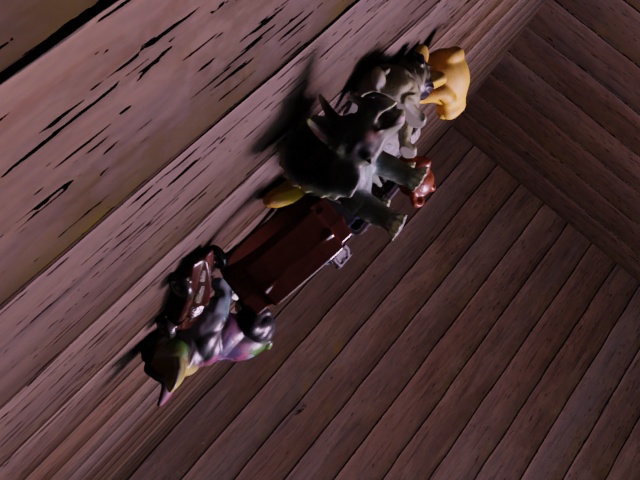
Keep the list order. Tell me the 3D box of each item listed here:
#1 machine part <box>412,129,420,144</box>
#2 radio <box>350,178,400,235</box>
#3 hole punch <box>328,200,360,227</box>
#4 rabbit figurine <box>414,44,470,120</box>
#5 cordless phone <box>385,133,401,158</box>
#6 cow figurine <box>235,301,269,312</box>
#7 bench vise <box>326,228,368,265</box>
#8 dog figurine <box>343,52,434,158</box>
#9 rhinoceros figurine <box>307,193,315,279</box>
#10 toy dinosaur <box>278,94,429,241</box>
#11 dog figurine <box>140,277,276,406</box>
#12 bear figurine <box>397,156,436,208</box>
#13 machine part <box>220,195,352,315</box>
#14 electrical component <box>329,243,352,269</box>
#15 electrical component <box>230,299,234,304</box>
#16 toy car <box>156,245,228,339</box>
[{"bbox_3d":[0.203,-0.271,1.294,0.079,0.079,0.243,-50,175,11],"label":"machine part"},{"bbox_3d":[0.113,-0.126,1.309,0.229,0.131,0.073,-53,175,40],"label":"radio"},{"bbox_3d":[0.009,-0.054,1.120,0.092,0.116,0.142,-42,178,29],"label":"hole punch"},{"bbox_3d":[0.190,-0.277,0.995,0.173,0.122,0.162,-28,169,-9],"label":"rabbit figurine"},{"bbox_3d":[0.057,-0.157,0.957,0.184,0.089,0.146,-24,169,-31],"label":"cordless phone"},{"bbox_3d":[-0.144,0.124,1.284,0.127,0.085,0.195,-36,173,-47],"label":"cow figurine"},{"bbox_3d":[0.004,0.000,1.463,0.241,0.128,0.224,-29,-165,29],"label":"bench vise"},{"bbox_3d":[0.119,-0.246,0.827,0.172,0.121,0.190,91,16,-64],"label":"dog figurine"},{"bbox_3d":[-0.037,-0.003,1.022,0.112,0.073,0.190,-8,116,-27],"label":"rhinoceros figurine"},{"bbox_3d":[0.038,-0.102,0.774,0.131,0.192,0.405,-60,-175,1],"label":"toy dinosaur"},{"bbox_3d":[-0.192,0.188,0.915,0.108,0.191,0.219,-45,-166,47],"label":"dog figurine"},{"bbox_3d":[0.172,-0.173,1.102,0.120,0.196,0.132,-40,169,-42],"label":"bear figurine"},{"bbox_3d":[-0.061,0.016,0.862,0.201,0.087,0.201,-39,-168,-8],"label":"machine part"},{"bbox_3d":[-0.003,-0.004,1.236,0.058,0.114,0.134,-46,-142,-10],"label":"electrical component"},{"bbox_3d":[-0.212,0.139,1.170,0.063,0.021,0.094,-48,176,-6],"label":"electrical component"},{"bbox_3d":[-0.189,0.081,0.799,0.089,0.053,0.202,-40,172,-40],"label":"toy car"}]
